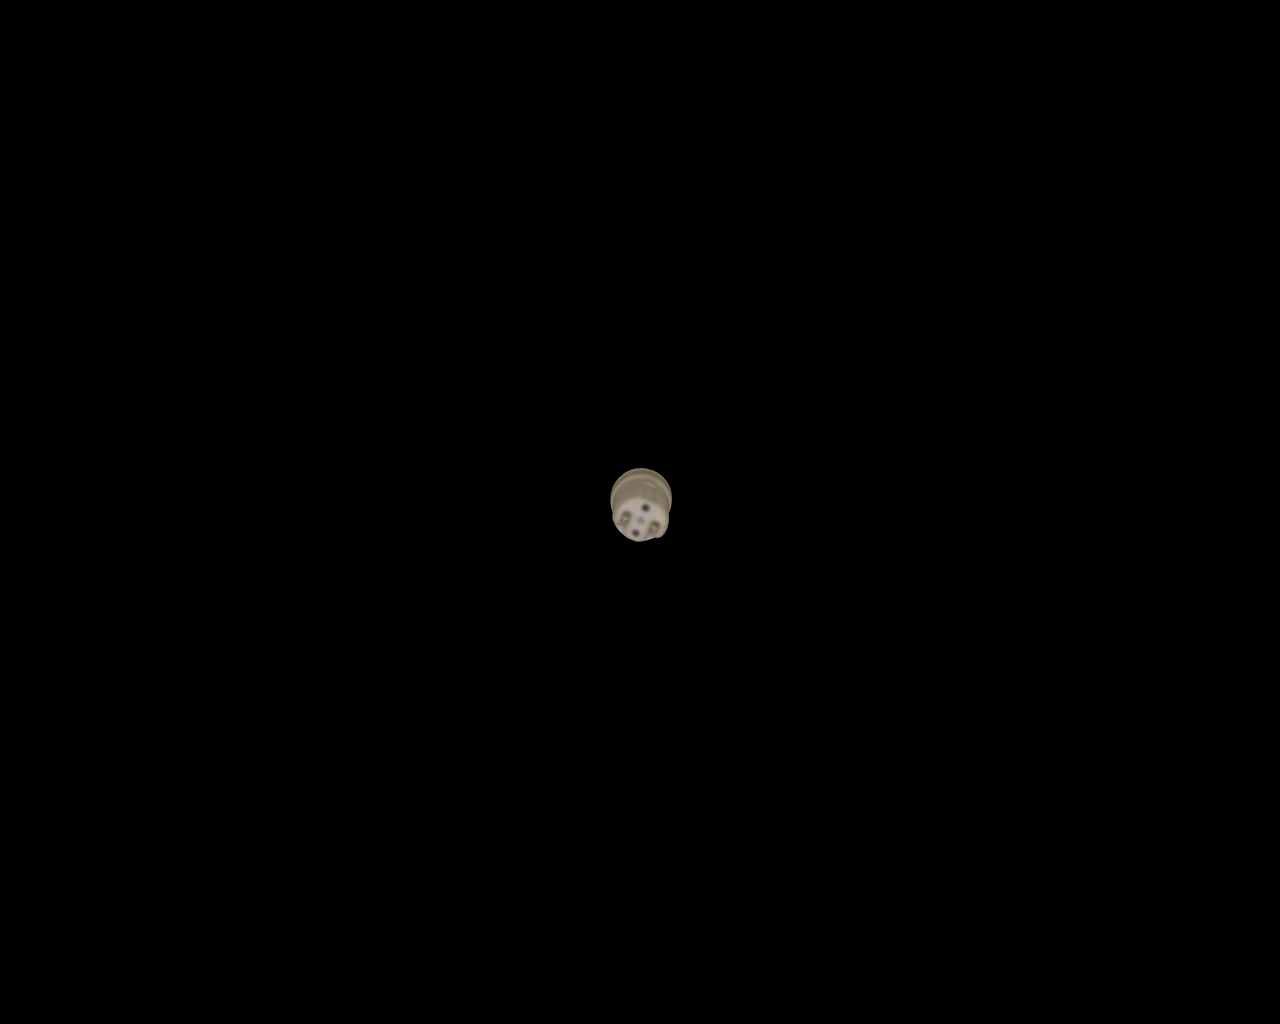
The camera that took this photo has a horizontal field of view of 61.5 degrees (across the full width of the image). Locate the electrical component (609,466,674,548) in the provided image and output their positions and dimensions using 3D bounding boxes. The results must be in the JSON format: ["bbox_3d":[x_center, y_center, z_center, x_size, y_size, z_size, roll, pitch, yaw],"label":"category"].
[{"bbox_3d":[0.001,-0.003,0.650,0.040,0.040,0.046,0,19,0],"label":"electrical component"}]
